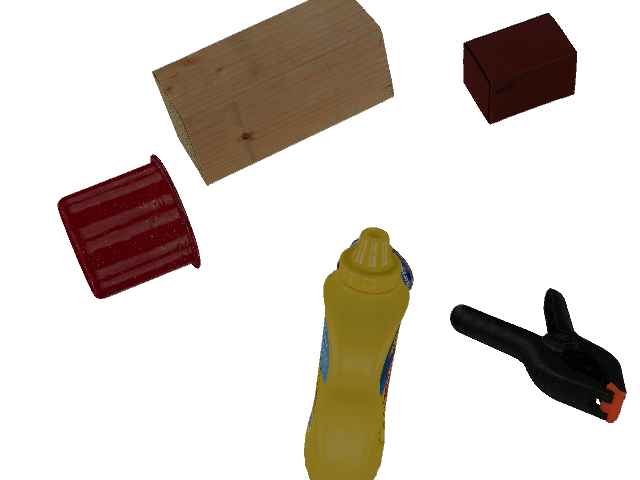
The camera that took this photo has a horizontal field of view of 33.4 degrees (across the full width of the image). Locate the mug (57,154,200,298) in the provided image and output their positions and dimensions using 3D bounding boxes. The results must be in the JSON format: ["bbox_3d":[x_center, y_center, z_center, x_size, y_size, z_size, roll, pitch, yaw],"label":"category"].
[{"bbox_3d":[-0.150,-0.010,0.812,0.081,0.093,0.117,-23,21,-14],"label":"mug"}]

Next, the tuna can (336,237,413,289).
[{"bbox_3d":[0.061,0.039,1.222,0.086,0.086,0.033,0,39,47],"label":"tuna can"}]

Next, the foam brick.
[{"bbox_3d":[0.162,-0.140,0.870,0.078,0.051,0.053,-20,-34,-5],"label":"foam brick"}]

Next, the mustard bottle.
[{"bbox_3d":[0.025,0.076,0.734,0.058,0.192,0.096,9,32,4],"label":"mustard bottle"}]

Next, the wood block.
[{"bbox_3d":[-0.044,-0.151,1.036,0.206,0.091,0.090,-26,48,-9],"label":"wood block"}]

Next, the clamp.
[{"bbox_3d":[0.208,0.093,0.927,0.120,0.039,0.172,-19,40,-30],"label":"clamp"}]
